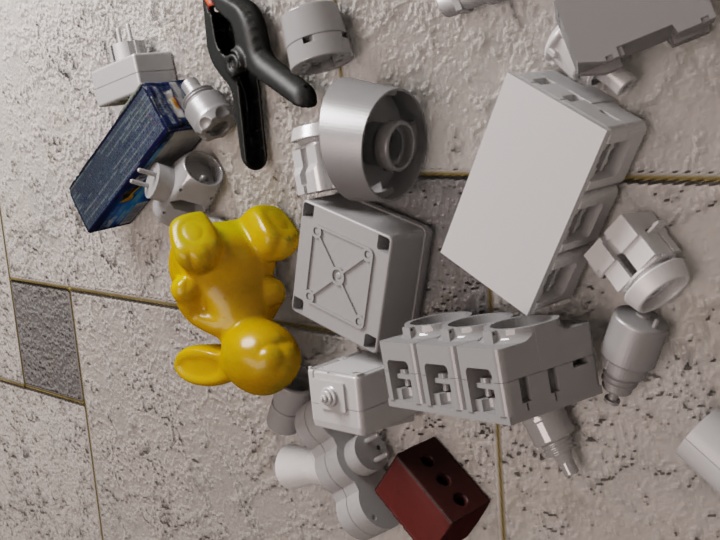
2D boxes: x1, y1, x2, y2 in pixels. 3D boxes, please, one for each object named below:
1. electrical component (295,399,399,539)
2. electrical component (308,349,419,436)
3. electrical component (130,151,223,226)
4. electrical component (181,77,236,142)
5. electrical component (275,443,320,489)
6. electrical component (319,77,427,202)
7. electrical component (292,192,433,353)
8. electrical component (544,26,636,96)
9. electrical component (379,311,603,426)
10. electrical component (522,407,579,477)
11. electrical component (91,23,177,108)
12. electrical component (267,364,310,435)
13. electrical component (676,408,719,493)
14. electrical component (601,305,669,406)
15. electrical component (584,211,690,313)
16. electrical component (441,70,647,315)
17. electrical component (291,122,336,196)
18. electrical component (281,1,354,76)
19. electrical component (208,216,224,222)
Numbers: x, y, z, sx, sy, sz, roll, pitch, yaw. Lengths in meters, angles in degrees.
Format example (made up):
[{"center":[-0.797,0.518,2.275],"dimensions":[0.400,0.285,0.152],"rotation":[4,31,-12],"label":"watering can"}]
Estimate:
[{"center":[0.000,0.170,0.975],"dimensions":[0.074,0.052,0.138],"rotation":[-38,74,43],"label":"electrical component"},{"center":[0.002,0.108,0.925],"dimensions":[0.062,0.096,0.061],"rotation":[4,104,44],"label":"electrical component"},{"center":[-0.189,-0.084,1.076],"dimensions":[0.077,0.079,0.043],"rotation":[-44,42,42],"label":"electrical component"},{"center":[-0.151,-0.159,1.041],"dimensions":[0.062,0.043,0.043],"rotation":[55,132,20],"label":"electrical component"},{"center":[-0.044,0.188,1.032],"dimensions":[0.065,0.044,0.044],"rotation":[-10,94,41],"label":"electrical component"},{"center":[0.008,-0.103,0.864],"dimensions":[0.064,0.099,0.099],"rotation":[12,109,36],"label":"electrical component"},{"center":[0.000,0.000,0.926],"dimensions":[0.109,0.056,0.108],"rotation":[25,118,38],"label":"electrical component"},{"center":[0.161,-0.146,0.737],"dimensions":[0.062,0.048,0.048],"rotation":[48,130,16],"label":"electrical component"},{"center":[0.093,0.068,0.807],"dimensions":[0.150,0.089,0.061],"rotation":[-2,100,58],"label":"electrical component"},{"center":[0.150,0.129,0.829],"dimensions":[0.035,0.035,0.061],"rotation":[-32,81,44],"label":"electrical component"},{"center":[-0.237,-0.214,1.108],"dimensions":[0.083,0.047,0.075],"rotation":[-8,95,45],"label":"electrical component"},{"center":[-0.068,0.127,1.039],"dimensions":[0.044,0.044,0.065],"rotation":[41,131,30],"label":"electrical component"},{"center":[0.257,0.136,0.718],"dimensions":[0.081,0.043,0.043],"rotation":[45,128,27],"label":"electrical component"},{"center":[0.191,0.061,0.765],"dimensions":[0.040,0.040,0.078],"rotation":[32,122,35],"label":"electrical component"},{"center":[0.194,-0.005,0.742],"dimensions":[0.055,0.048,0.066],"rotation":[58,134,26],"label":"electrical component"},{"center":[0.132,-0.057,0.776],"dimensions":[0.089,0.062,0.150],"rotation":[38,125,31],"label":"electrical component"},{"center":[-0.028,-0.097,0.924],"dimensions":[0.078,0.058,0.057],"rotation":[-5,96,62],"label":"electrical component"},{"center":[-0.037,-0.197,0.912],"dimensions":[0.055,0.055,0.047],"rotation":[-19,84,46],"label":"electrical component"},{"center":[-0.155,-0.020,1.083],"dimensions":[0.048,0.048,0.062],"rotation":[35,133,33],"label":"electrical component"}]
